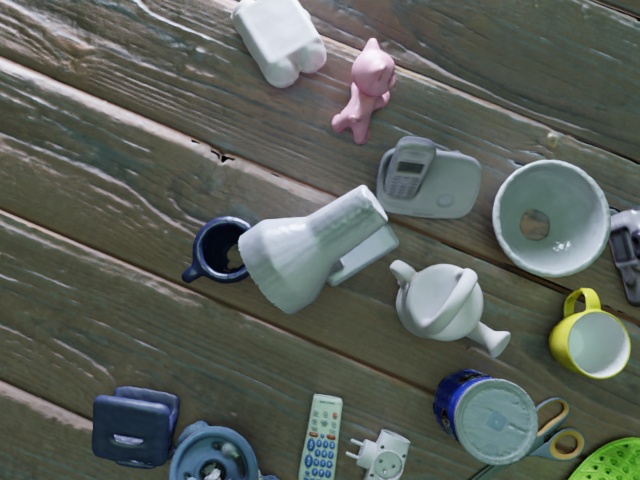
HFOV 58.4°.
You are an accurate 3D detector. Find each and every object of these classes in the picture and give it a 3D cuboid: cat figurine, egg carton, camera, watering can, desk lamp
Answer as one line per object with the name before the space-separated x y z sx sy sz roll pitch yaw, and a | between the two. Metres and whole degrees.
cat figurine | 0.068 -0.218 0.831 0.067 0.118 0.128 24 83 3
egg carton | -0.061 -0.309 0.866 0.107 0.069 0.150 -31 84 -4
camera | 0.506 0.015 0.815 0.137 0.101 0.143 -12 83 -2
watering can | 0.170 0.085 0.755 0.173 0.194 0.101 17 83 2
desk lamp | 0.007 0.003 0.754 0.203 0.213 0.118 -32 84 -4

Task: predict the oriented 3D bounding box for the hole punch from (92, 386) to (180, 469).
hole punch | -0.251 0.259 0.779 0.108 0.091 0.101 8 83 1

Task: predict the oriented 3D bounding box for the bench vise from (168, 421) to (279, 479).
bench vise | -0.102 0.313 0.709 0.207 0.219 0.121 24 83 3

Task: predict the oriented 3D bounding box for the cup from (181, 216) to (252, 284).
cup | -0.136 0.026 0.809 0.118 0.095 0.091 -36 84 -5

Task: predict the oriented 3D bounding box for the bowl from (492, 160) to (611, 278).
bowl | 0.324 -0.026 0.831 0.167 0.075 0.167 0 83 -1

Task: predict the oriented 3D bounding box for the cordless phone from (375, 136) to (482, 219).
cordless phone | 0.155 -0.090 0.782 0.147 0.185 0.094 3 82 0
